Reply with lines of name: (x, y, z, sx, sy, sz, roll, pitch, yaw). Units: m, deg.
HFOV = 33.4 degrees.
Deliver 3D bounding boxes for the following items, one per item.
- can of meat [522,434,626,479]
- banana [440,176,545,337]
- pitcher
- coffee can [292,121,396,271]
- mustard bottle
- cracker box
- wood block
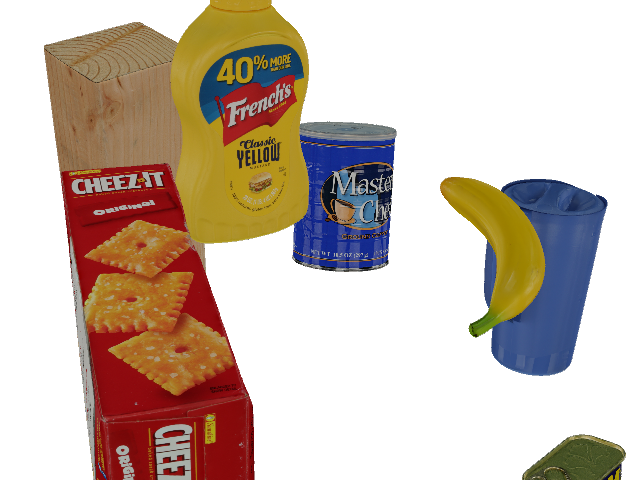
can of meat: (0.223, 0.232, 0.934, 0.058, 0.084, 0.101, 14, 27, 41)
banana: (0.142, 0.000, 0.866, 0.069, 0.037, 0.198, -4, 36, 2)
pitcher: (0.280, 0.051, 1.387, 0.149, 0.243, 0.145, 5, 22, 4)
coffee can: (0.024, -0.048, 1.108, 0.103, 0.140, 0.103, 2, 13, -1)
mustard bottle: (-0.053, -0.097, 0.721, 0.096, 0.192, 0.058, -13, 29, -28)
cracker box: (-0.089, 0.080, 0.566, 0.072, 0.164, 0.214, -7, 34, -14)
wood block: (-0.159, -0.062, 0.884, 0.090, 0.206, 0.090, -23, 39, -32)
